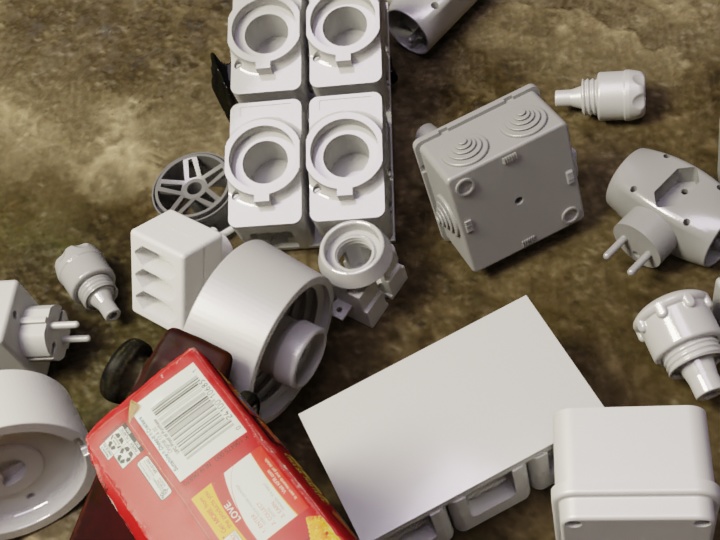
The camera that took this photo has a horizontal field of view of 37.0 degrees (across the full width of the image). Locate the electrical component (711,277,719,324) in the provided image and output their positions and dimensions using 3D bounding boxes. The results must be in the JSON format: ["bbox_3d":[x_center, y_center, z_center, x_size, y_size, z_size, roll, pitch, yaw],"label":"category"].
[{"bbox_3d":[0.243,0.028,0.611,0.047,0.075,0.083,-21,56,-1],"label":"electrical component"}]

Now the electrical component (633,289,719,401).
[{"bbox_3d":[0.193,0.046,0.632,0.048,0.048,0.062,-19,62,1],"label":"electrical component"}]

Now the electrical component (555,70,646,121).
[{"bbox_3d":[0.167,-0.121,0.749,0.061,0.035,0.035,0,58,15],"label":"electrical component"}]

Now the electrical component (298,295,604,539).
[{"bbox_3d":[0.055,0.096,0.619,0.150,0.061,0.089,-27,56,-5],"label":"electrical component"}]

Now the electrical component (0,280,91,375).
[{"bbox_3d":[-0.218,0.042,0.714,0.077,0.065,0.047,-3,57,11],"label":"electrical component"}]

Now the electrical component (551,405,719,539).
[{"bbox_3d":[0.140,0.121,0.553,0.078,0.113,0.057,-3,55,11],"label":"electrical component"}]

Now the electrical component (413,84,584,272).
[{"bbox_3d":[0.091,-0.056,0.688,0.100,0.099,0.048,-26,43,-5],"label":"electrical component"}]

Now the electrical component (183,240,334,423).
[{"bbox_3d":[-0.056,0.042,0.655,0.060,0.108,0.108,24,66,18],"label":"electrical component"}]

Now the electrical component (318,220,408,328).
[{"bbox_3d":[0.000,0.000,0.697,0.048,0.055,0.066,25,67,26],"label":"electrical component"}]

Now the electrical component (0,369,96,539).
[{"bbox_3d":[-0.219,0.107,0.651,0.108,0.108,0.060,-28,50,-5],"label":"electrical component"}]

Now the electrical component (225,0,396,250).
[{"bbox_3d":[-0.034,-0.113,0.745,0.105,0.060,0.186,-4,72,8],"label":"electrical component"}]

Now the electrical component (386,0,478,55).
[{"bbox_3d":[0.046,-0.215,0.831,0.079,0.044,0.077,33,70,28],"label":"electrical component"}]

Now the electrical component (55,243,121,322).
[{"bbox_3d":[-0.185,0.011,0.746,0.035,0.035,0.061,-35,59,-10],"label":"electrical component"}]

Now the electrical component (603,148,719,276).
[{"bbox_3d":[0.188,-0.028,0.680,0.079,0.043,0.077,-43,59,-14],"label":"electrical component"}]

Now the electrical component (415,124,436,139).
[{"bbox_3d":[0.063,-0.080,0.742,0.048,0.048,0.062,-37,50,-11],"label":"electrical component"}]

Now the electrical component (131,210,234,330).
[{"bbox_3d":[-0.111,-0.006,0.726,0.047,0.065,0.077,25,37,26],"label":"electrical component"}]
